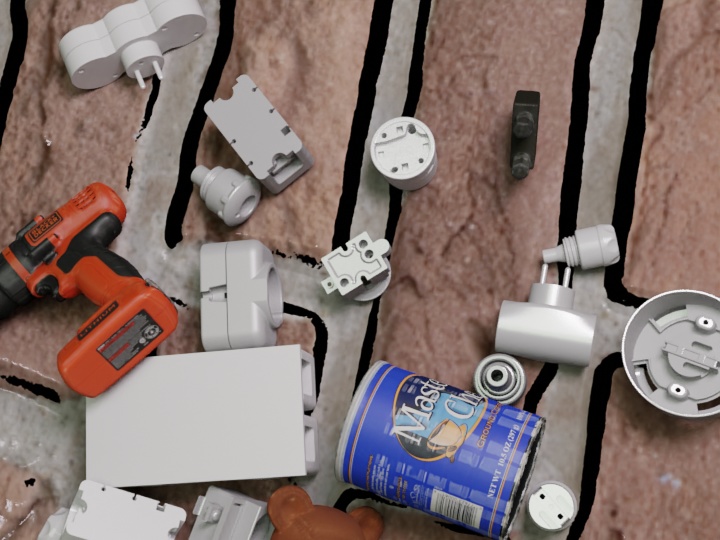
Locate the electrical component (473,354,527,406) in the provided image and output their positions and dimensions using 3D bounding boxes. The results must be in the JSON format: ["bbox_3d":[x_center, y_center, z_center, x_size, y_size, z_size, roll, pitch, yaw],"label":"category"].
[{"bbox_3d":[0.113,0.089,0.873,0.043,0.062,0.043,-2,78,10],"label":"electrical component"}]

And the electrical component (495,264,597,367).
[{"bbox_3d":[0.156,0.035,0.886,0.077,0.043,0.079,9,81,12],"label":"electrical component"}]

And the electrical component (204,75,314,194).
[{"bbox_3d":[-0.088,-0.119,0.957,0.050,0.055,0.089,-39,74,1],"label":"electrical component"}]

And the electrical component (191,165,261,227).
[{"bbox_3d":[-0.123,-0.072,0.960,0.062,0.048,0.048,33,86,22],"label":"electrical component"}]

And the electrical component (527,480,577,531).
[{"bbox_3d":[0.152,0.187,0.854,0.040,0.046,0.040,-2,78,10],"label":"electrical component"}]

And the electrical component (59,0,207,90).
[{"bbox_3d":[-0.205,-0.203,0.998,0.138,0.052,0.073,-26,75,5],"label":"electrical component"}]

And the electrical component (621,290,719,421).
[{"bbox_3d":[0.260,0.070,0.845,0.099,0.064,0.099,-7,69,19],"label":"electrical component"}]

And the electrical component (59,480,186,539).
[{"bbox_3d":[-0.197,0.218,0.884,0.089,0.055,0.050,20,47,-12],"label":"electrical component"}]

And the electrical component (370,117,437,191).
[{"bbox_3d":[0.040,-0.099,0.933,0.055,0.047,0.055,-2,78,10],"label":"electrical component"}]

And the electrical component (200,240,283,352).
[{"bbox_3d":[-0.102,0.024,0.931,0.059,0.053,0.095,-5,77,10],"label":"electrical component"}]

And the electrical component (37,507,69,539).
[{"bbox_3d":[-0.240,0.234,0.919,0.062,0.043,0.043,26,84,13],"label":"electrical component"}]

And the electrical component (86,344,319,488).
[{"bbox_3d":[-0.132,0.126,0.912,0.186,0.060,0.105,-5,78,10],"label":"electrical component"}]

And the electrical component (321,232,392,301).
[{"bbox_3d":[0.000,0.000,0.916,0.066,0.055,0.048,-32,75,3],"label":"electrical component"}]

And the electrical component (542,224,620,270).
[{"bbox_3d":[0.183,-0.017,0.896,0.061,0.035,0.035,-11,77,11],"label":"electrical component"}]

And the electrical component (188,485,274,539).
[{"bbox_3d":[-0.113,0.244,0.882,0.063,0.079,0.121,16,81,35],"label":"electrical component"}]
